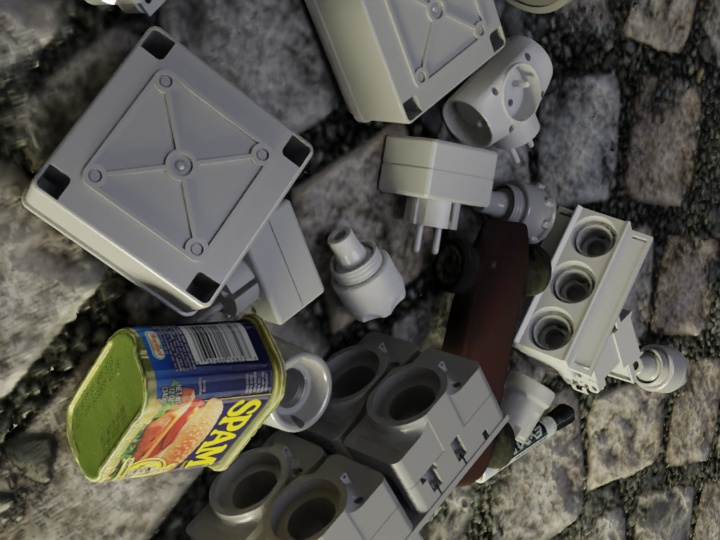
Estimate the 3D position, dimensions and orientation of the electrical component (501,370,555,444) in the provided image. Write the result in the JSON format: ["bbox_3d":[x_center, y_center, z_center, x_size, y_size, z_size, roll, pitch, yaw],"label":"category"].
[{"bbox_3d":[0.126,0.108,0.846,0.040,0.040,0.046,36,81,-42],"label":"electrical component"}]

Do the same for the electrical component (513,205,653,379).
[{"bbox_3d":[0.171,0.020,0.849,0.121,0.079,0.063,-63,154,-13],"label":"electrical component"}]

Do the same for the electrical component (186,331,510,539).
[{"bbox_3d":[-0.008,0.125,0.679,0.186,0.105,0.060,-46,126,-26],"label":"electrical component"}]

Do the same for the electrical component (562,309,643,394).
[{"bbox_3d":[0.198,0.066,0.901,0.064,0.042,0.081,-40,123,-28],"label":"electrical component"}]

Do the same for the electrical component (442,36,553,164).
[{"bbox_3d":[0.106,-0.113,0.773,0.077,0.044,0.079,-47,127,-25],"label":"electrical component"}]

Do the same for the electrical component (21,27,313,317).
[{"bbox_3d":[-0.099,-0.050,0.562,0.109,0.056,0.108,37,72,-14],"label":"electrical component"}]

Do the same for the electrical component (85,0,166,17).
[{"bbox_3d":[-0.118,-0.167,0.544,0.058,0.057,0.078,-52,129,-21],"label":"electrical component"}]

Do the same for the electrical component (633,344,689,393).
[{"bbox_3d":[0.263,0.088,0.966,0.062,0.043,0.043,10,92,-42],"label":"electrical component"}]

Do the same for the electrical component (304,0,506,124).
[{"bbox_3d":[0.029,-0.165,0.681,0.109,0.056,0.108,-42,125,-29],"label":"electrical component"}]

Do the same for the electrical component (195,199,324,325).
[{"bbox_3d":[-0.071,0.002,0.633,0.077,0.047,0.065,-38,123,-30],"label":"electrical component"}]

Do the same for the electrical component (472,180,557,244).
[{"bbox_3d":[0.110,-0.046,0.794,0.062,0.048,0.048,10,92,-37],"label":"electrical component"}]

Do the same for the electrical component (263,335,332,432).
[{"bbox_3d":[-0.051,0.070,0.667,0.055,0.047,0.055,-11,107,-41],"label":"electrical component"}]

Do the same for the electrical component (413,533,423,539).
[{"bbox_3d":[0.002,0.185,0.736,0.047,0.066,0.076,-33,91,-33],"label":"electrical component"}]

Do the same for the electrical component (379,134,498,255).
[{"bbox_3d":[0.051,-0.049,0.734,0.066,0.047,0.076,5,96,-43],"label":"electrical component"}]

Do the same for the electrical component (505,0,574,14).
[{"bbox_3d":[0.117,-0.224,0.719,0.060,0.108,0.108,-39,124,-23],"label":"electrical component"}]

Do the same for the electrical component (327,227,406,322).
[{"bbox_3d":[0.000,0.000,0.702,0.043,0.043,0.062,-48,126,-24],"label":"electrical component"}]
